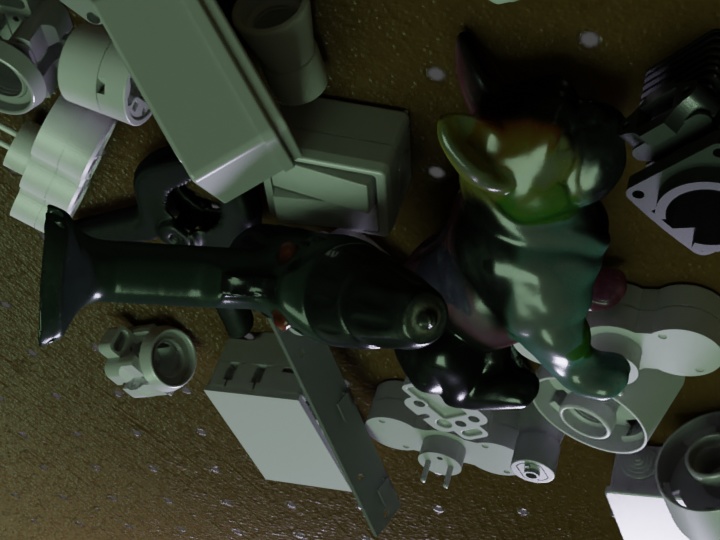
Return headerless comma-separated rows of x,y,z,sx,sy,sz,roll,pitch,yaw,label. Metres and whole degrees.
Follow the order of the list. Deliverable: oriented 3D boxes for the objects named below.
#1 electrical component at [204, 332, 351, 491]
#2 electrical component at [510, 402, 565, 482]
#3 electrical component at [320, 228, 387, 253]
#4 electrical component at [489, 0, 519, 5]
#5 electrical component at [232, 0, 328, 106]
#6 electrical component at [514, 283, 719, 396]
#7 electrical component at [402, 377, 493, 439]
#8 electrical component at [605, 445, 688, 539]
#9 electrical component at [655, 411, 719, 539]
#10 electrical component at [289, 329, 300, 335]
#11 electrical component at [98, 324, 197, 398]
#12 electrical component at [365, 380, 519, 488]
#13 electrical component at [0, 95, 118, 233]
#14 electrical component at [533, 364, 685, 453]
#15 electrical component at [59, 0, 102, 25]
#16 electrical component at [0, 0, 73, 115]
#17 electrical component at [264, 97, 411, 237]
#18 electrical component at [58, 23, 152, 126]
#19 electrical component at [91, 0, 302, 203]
-0.059,0.124,0.937,0.089,0.061,0.150,3,142,24,electrical component
0.141,0.133,0.843,0.044,0.065,0.044,14,145,10,electrical component
0.000,0.000,0.753,0.081,0.043,0.043,39,141,-25,electrical component
0.082,-0.154,0.509,0.035,0.035,0.061,36,140,-21,electrical component
-0.042,-0.125,0.607,0.044,0.044,0.065,6,148,20,electrical component
0.168,0.051,0.711,0.138,0.073,0.052,2,141,25,electrical component
0.072,0.084,0.819,0.078,0.057,0.058,40,141,-26,electrical component
0.253,0.183,0.870,0.100,0.048,0.099,0,141,27,electrical component
0.268,0.153,0.780,0.099,0.099,0.064,-11,129,37,electrical component
-0.037,0.018,0.778,0.043,0.062,0.043,7,138,7,electrical component
-0.181,0.079,0.943,0.057,0.058,0.078,-9,136,40,electrical component
0.070,0.145,0.888,0.138,0.073,0.052,12,145,12,electrical component
-0.224,-0.080,0.750,0.074,0.052,0.138,29,145,-12,electrical component
0.177,0.086,0.784,0.099,0.064,0.099,26,152,15,electrical component
-0.154,-0.192,0.557,0.113,0.057,0.078,36,143,-21,electrical component
-0.214,-0.134,0.667,0.058,0.057,0.078,12,145,12,electrical component
-0.021,-0.064,0.662,0.096,0.061,0.061,12,145,13,electrical component
-0.151,-0.121,0.657,0.047,0.055,0.055,18,146,10,electrical component
-0.083,-0.098,0.575,0.108,0.056,0.108,60,180,3,electrical component
